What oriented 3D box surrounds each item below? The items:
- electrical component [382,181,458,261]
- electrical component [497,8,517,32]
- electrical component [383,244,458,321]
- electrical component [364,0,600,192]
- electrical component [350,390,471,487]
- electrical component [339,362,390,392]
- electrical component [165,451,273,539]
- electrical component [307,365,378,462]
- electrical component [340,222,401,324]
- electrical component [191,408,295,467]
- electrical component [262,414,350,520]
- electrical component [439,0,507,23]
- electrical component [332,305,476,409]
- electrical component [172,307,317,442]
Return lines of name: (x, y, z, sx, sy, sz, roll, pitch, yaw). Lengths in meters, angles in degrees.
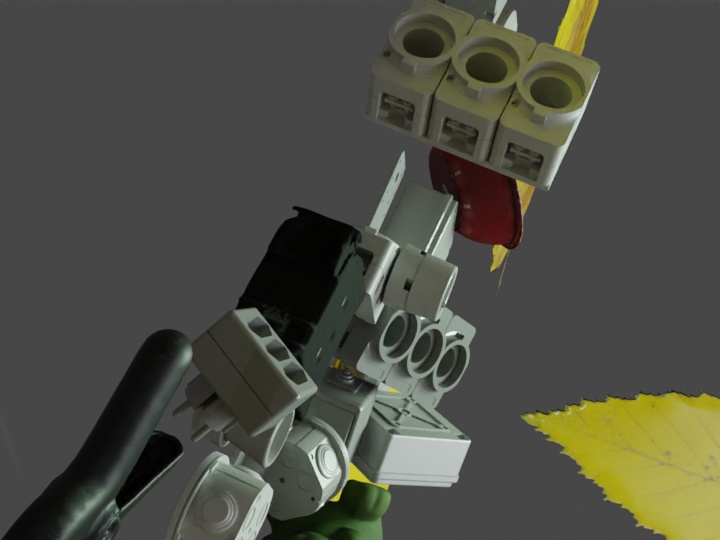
electrical component: (0.052, -0.016, 1.102, 0.108, 0.056, 0.108, 89, 25, -64)
electrical component: (0.114, -0.214, 1.022, 0.080, 0.051, 0.080, 22, 90, -79)
electrical component: (0.051, 0.012, 0.901, 0.055, 0.047, 0.055, 22, 90, -80)
electrical component: (0.091, -0.135, 0.799, 0.061, 0.150, 0.089, 97, 18, -58)
electrical component: (0.036, 0.168, 1.089, 0.109, 0.109, 0.056, 10, 105, -35)
electrical component: (0.007, 0.119, 1.172, 0.100, 0.048, 0.099, -34, 145, -70)
electrical component: (-0.100, 0.173, 0.759, 0.080, 0.051, 0.080, 22, 90, -79)
electrical component: (-0.027, 0.136, 1.006, 0.061, 0.062, 0.096, -44, 154, -64)
electrical component: (0.000, 0.000, 0.897, 0.089, 0.050, 0.055, 80, 34, -70)
electrical component: (-0.077, 0.099, 0.708, 0.045, 0.055, 0.045, 22, 90, -79)
electrical component: (-0.053, 0.164, 0.893, 0.051, 0.080, 0.080, -33, 144, -62)
electrical component: (0.100, -0.250, 0.882, 0.089, 0.050, 0.055, 90, 25, -64)
electrical component: (0.040, 0.064, 1.006, 0.150, 0.062, 0.089, 34, 83, -52)
electrical component: (-0.078, 0.071, 0.645, 0.077, 0.065, 0.047, -40, 173, 9)
